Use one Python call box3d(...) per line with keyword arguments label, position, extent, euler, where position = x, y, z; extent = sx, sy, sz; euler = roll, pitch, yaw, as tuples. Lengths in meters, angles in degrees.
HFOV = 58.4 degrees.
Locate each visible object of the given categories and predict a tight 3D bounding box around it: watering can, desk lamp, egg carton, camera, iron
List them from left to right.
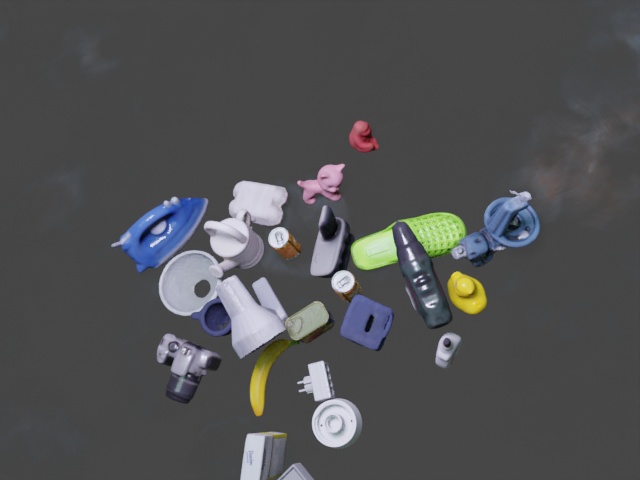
box3d(label="iron", position=(-0.411, -0.041, 1.473), extent=(0.258, 0.142, 0.118), euler=(-44, 68, -2))
box3d(label="camera", position=(-0.330, 0.308, 1.361), extent=(0.142, 0.101, 0.137), euler=(18, 77, 19))
box3d(label="watering can", position=(-0.213, 0.006, 1.379), extent=(0.100, 0.194, 0.173), euler=(-7, 71, 12))
box3d(label="desk lamp", position=(-0.154, 0.170, 1.300), extent=(0.118, 0.214, 0.203), euler=(-34, 68, 2))
box3d(label="egg carton", position=(-0.158, -0.093, 1.465), extent=(0.150, 0.069, 0.107), euler=(9, 75, 17))

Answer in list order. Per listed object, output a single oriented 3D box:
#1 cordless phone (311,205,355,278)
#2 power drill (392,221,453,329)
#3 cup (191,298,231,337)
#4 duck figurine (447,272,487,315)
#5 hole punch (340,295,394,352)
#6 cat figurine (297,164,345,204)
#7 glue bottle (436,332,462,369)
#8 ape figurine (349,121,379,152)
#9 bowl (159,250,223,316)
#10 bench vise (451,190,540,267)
box3d(label="cordless phone", position=(0.012, 0.005, 1.328), extent=(0.094, 0.185, 0.147), euler=(6, 74, 16))
box3d(label="power drill", position=(0.218, 0.088, 1.237), extent=(0.075, 0.209, 0.229), euler=(-24, 68, 6))
box3d(label="cup", position=(-0.242, 0.192, 1.379), extent=(0.117, 0.095, 0.092), euler=(0, 72, 14))
box3d(label="duck figurine", position=(0.325, 0.113, 1.268), extent=(0.077, 0.086, 0.104), euler=(-36, 68, 1))
box3d(label="hole punch", position=(0.109, 0.187, 1.295), extent=(0.101, 0.091, 0.109), euler=(18, 78, 19))
box3d(label="cat figurine", position=(0.007, -0.145, 1.415), extent=(0.127, 0.118, 0.067), euler=(-9, 70, 11))
box3d(label="glue bottle", position=(0.267, 0.225, 1.199), extent=(0.037, 0.173, 0.078), euler=(22, 79, 20))
box3d(label="ape figurine", position=(0.107, -0.267, 1.444), extent=(0.076, 0.092, 0.078), euler=(7, 74, 16))
box3d(label="bowl", position=(-0.311, 0.114, 1.433), extent=(0.167, 0.075, 0.167), euler=(-4, 71, 13))
box3d(label="bench vise", position=(0.387, -0.018, 1.223), extent=(0.207, 0.220, 0.121), euler=(-46, 68, -4))
